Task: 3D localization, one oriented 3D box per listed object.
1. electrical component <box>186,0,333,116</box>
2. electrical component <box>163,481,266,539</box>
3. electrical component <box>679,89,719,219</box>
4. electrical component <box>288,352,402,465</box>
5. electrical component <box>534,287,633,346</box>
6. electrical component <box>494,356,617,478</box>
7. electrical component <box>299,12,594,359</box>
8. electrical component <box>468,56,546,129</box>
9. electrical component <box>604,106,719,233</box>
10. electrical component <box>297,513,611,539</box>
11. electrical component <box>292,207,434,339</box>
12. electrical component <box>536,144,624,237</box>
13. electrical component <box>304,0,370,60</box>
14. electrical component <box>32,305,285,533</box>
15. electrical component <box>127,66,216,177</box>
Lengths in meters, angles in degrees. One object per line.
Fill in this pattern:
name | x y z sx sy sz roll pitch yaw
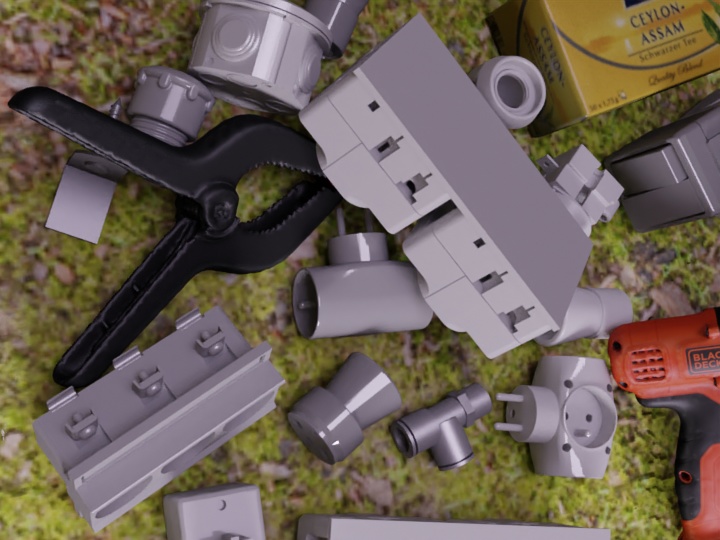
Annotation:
electrical component | -0.060 -0.127 0.631 0.080 0.080 0.051 18 81 -21
electrical component | -0.071 0.162 0.586 0.047 0.076 0.083 -6 85 -25
electrical component | 0.277 -0.082 0.784 0.062 0.061 0.096 -38 99 -24
electrical component | -0.009 0.083 0.642 0.055 0.045 0.045 -40 99 -23
electrical component | 0.150 0.029 0.723 0.065 0.044 0.044 2 82 -29
electrical component | 0.122 0.094 0.699 0.079 0.044 0.077 8 80 -23
electrical component | 0.054 -0.050 0.654 0.186 0.060 0.105 51 35 -10
electrical component | 0.090 -0.112 0.707 0.048 0.055 0.066 40 69 -14
electrical component | 0.222 -0.067 0.737 0.061 0.096 0.061 -30 96 -24
electrical component | 0.054 0.203 0.644 0.186 0.060 0.105 8 79 -23
electrical component | 0.000 0.000 0.658 0.077 0.043 0.079 -4 84 -24
electrical component | 0.141 -0.046 0.727 0.066 0.048 0.055 44 60 -12
electrical component | -0.016 -0.167 0.677 0.044 0.044 0.065 27 78 -18
electrical component | -0.110 0.077 0.586 0.121 0.078 0.063 -33 75 -24
electrical component | -0.114 -0.083 0.620 0.048 0.048 0.062 23 81 -20
